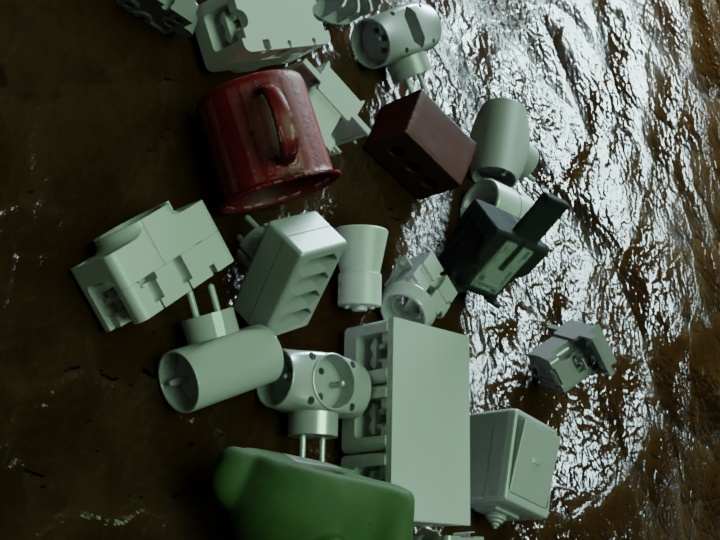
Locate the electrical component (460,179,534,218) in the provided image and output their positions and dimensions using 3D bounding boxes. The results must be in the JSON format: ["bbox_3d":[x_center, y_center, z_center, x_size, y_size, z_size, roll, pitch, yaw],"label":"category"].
[{"bbox_3d":[0.125,-0.052,0.982,0.047,0.055,0.055,25,63,-34],"label":"electrical component"}]

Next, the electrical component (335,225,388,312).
[{"bbox_3d":[0.000,0.000,0.854,0.044,0.044,0.065,10,77,-43],"label":"electrical component"}]

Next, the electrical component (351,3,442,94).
[{"bbox_3d":[0.039,-0.188,0.940,0.077,0.043,0.079,-29,100,-45],"label":"electrical component"}]

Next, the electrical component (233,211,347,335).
[{"bbox_3d":[-0.063,-0.008,0.776,0.047,0.083,0.076,-17,53,-46],"label":"electrical component"}]

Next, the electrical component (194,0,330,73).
[{"bbox_3d":[-0.077,-0.183,0.814,0.089,0.056,0.050,-19,92,-46],"label":"electrical component"}]

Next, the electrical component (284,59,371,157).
[{"bbox_3d":[-0.036,-0.122,0.849,0.081,0.042,0.063,45,53,-26],"label":"electrical component"}]

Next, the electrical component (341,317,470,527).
[{"bbox_3d":[0.034,0.121,0.838,0.089,0.062,0.150,16,68,-41],"label":"electrical component"}]

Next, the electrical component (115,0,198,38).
[{"bbox_3d":[-0.139,-0.207,0.768,0.066,0.048,0.055,29,67,-37],"label":"electrical component"}]

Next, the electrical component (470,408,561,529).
[{"bbox_3d":[0.129,0.173,0.919,0.062,0.061,0.096,31,59,-35],"label":"electrical component"}]

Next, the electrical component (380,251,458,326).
[{"bbox_3d":[0.046,0.021,0.890,0.066,0.048,0.055,58,39,-17],"label":"electrical component"}]

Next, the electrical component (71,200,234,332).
[{"bbox_3d":[-0.138,-0.007,0.710,0.089,0.050,0.055,-38,106,-44],"label":"electrical component"}]

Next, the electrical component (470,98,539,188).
[{"bbox_3d":[0.144,-0.111,1.024,0.079,0.043,0.077,31,59,-36],"label":"electrical component"}]

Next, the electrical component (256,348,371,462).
[{"bbox_3d":[-0.034,0.102,0.789,0.077,0.044,0.079,16,69,-41],"label":"electrical component"}]

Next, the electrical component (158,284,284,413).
[{"bbox_3d":[-0.100,0.049,0.737,0.077,0.044,0.079,-16,91,-46],"label":"electrical component"}]

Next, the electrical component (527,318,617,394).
[{"bbox_3d":[0.195,0.081,1.003,0.064,0.081,0.042,-34,105,-15],"label":"electrical component"}]

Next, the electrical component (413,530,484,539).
[{"bbox_3d":[0.033,0.221,0.768,0.079,0.121,0.063,15,67,-42],"label":"electrical component"}]
